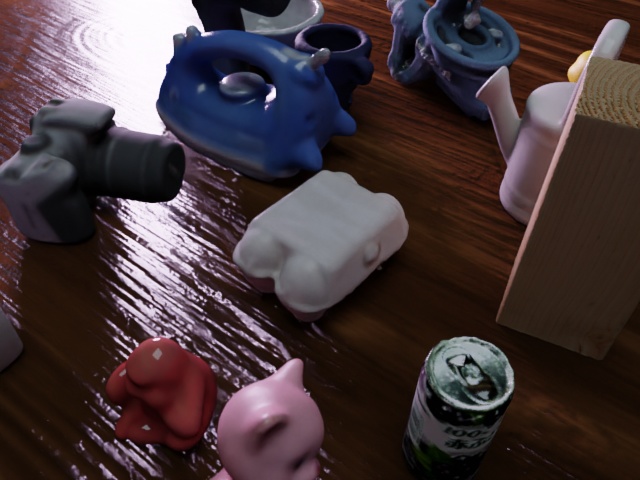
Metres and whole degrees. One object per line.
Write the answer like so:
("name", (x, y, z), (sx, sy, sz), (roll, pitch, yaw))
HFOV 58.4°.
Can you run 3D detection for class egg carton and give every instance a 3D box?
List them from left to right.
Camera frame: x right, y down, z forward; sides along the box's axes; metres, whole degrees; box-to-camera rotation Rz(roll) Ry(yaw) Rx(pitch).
("egg carton", (0.005, 0.002, 0.507), (0.107, 0.069, 0.150), (30, 51, 26))

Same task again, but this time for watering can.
("watering can", (0.233, -0.110, 0.540), (0.172, 0.194, 0.101), (9, 45, 8))

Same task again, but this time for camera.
("camera", (-0.213, -0.074, 0.556), (0.136, 0.101, 0.143), (10, 45, 8))

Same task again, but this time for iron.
("iron", (-0.092, -0.169, 0.629), (0.257, 0.141, 0.119), (21, 47, 19))

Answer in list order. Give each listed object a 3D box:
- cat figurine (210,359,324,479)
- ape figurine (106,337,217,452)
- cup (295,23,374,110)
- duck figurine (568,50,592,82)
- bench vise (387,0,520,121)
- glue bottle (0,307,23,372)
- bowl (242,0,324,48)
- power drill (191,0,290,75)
("cat figurine", (-0.045, 0.134, 0.333), (0.128, 0.118, 0.067), (-33, 53, -30))
("ape figurine", (-0.107, 0.099, 0.387), (0.076, 0.092, 0.077), (-28, 51, -27))
("cup", (0.024, -0.196, 0.695), (0.092, 0.095, 0.117), (-26, 50, -25))
("duck figurine", (0.322, -0.185, 0.698), (0.077, 0.086, 0.105), (17, 46, 15))
("bench vise", (0.152, -0.274, 0.689), (0.206, 0.220, 0.122), (28, 50, 25))
("glue bottle", (-0.271, 0.025, 0.400), (0.078, 0.173, 0.037), (21, 47, 20))
("bowl", (-0.077, -0.293, 0.806), (0.167, 0.075, 0.167), (1, 44, -1))
("power drill", (-0.139, -0.281, 0.695), (0.229, 0.208, 0.076), (22, 48, 20))
